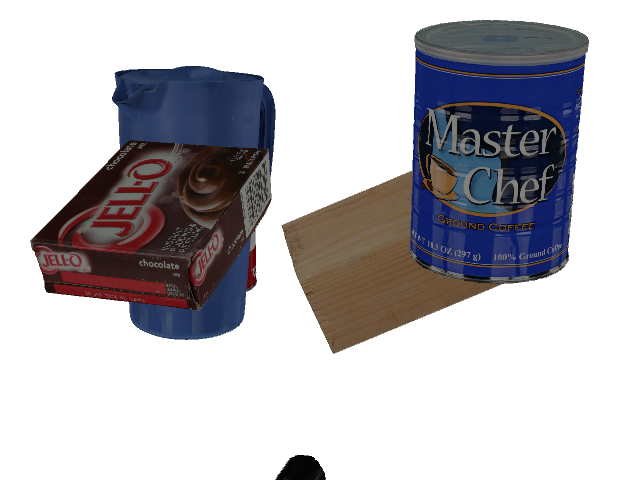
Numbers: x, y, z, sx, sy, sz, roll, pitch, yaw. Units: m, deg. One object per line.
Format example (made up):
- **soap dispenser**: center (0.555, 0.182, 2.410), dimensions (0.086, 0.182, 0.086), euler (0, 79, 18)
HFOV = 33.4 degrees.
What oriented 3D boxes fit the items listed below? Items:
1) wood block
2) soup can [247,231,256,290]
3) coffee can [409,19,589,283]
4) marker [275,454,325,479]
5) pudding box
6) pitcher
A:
- **wood block**: center (0.083, 0.002, 0.907), dimensions (0.206, 0.091, 0.090), euler (-22, 33, 2)
- **soup can**: center (-0.112, 0.005, 1.289), dimensions (0.068, 0.102, 0.068), euler (1, 26, -1)
- **coffee can**: center (0.108, -0.058, 0.661), dimensions (0.103, 0.140, 0.103), euler (0, 22, 0)
- **marker**: center (-0.028, 0.119, 0.417), dimensions (0.020, 0.020, 0.121), euler (0, 20, 25)
- **pudding box**: center (-0.085, -0.012, 0.570), dimensions (0.090, 0.039, 0.113), euler (6, 33, 18)
- **pitcher**: center (-0.114, -0.040, 0.991), dimensions (0.149, 0.243, 0.145), euler (1, 14, -7)
